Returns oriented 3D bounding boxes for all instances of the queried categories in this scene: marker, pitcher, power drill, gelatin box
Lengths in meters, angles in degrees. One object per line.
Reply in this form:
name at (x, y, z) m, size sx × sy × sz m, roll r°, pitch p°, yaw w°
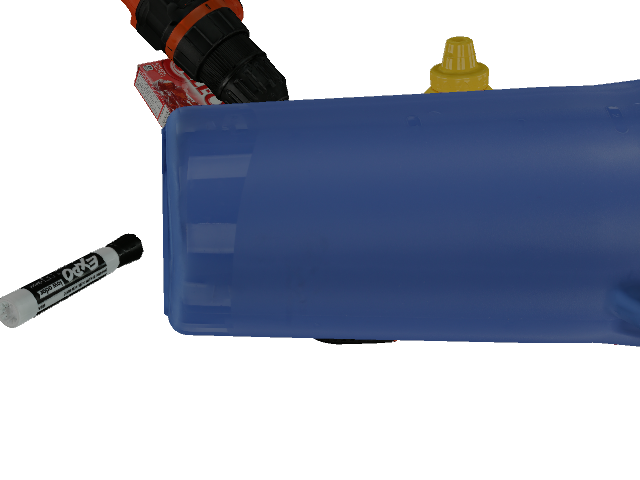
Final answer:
marker at (-0.149, 0.022, 0.651) m, size 0.020 × 0.020 × 0.120 m, roll 0°, pitch 19°, yaw 30°
pitcher at (0.044, -0.018, 0.526) m, size 0.242 × 0.145 × 0.149 m, roll -1°, pitch -6°, yaw -8°
power drill at (-0.044, -0.181, 0.737) m, size 0.187 × 0.184 × 0.057 m, roll -37°, pitch -10°, yaw -34°
gelatin box at (-0.120, -0.132, 0.992) m, size 0.073 × 0.089 × 0.030 m, roll -19°, pitch -26°, yaw -34°

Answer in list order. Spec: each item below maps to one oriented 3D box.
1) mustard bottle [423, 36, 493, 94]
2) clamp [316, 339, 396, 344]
mustard bottle at (0.101, -0.052, 0.774) m, size 0.058 × 0.192 × 0.096 m, roll -24°, pitch 33°, yaw -37°
clamp at (-0.025, 0.045, 0.968) m, size 0.210 × 0.036 × 0.164 m, roll 28°, pitch 46°, yaw 6°
